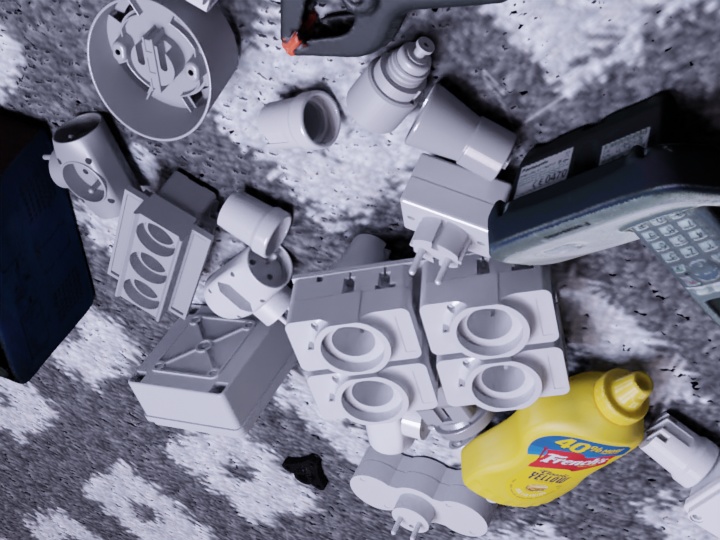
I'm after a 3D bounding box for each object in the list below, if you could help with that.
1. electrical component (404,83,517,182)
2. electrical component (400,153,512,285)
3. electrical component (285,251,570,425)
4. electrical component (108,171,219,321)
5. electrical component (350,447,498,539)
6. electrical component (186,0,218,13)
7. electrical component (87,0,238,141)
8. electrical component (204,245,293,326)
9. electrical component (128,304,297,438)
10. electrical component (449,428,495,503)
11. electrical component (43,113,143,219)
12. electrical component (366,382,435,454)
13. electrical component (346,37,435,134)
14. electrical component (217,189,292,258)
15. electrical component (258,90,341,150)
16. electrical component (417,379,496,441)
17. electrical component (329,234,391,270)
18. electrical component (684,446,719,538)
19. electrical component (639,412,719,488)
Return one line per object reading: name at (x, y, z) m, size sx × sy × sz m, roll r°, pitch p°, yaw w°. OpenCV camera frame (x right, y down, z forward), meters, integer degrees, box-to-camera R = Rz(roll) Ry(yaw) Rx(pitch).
electrical component at (0.067, -0.085, 0.690) m, size 0.065 × 0.044 × 0.044 m, roll 28°, pitch 142°, yaw -3°
electrical component at (0.058, -0.027, 0.720) m, size 0.066 × 0.076 × 0.047 m, roll 21°, pitch 163°, yaw 13°
electrical component at (0.051, 0.050, 0.779) m, size 0.186 × 0.060 × 0.105 m, roll -8°, pitch 130°, yaw 13°
electrical component at (-0.161, -0.020, 0.893) m, size 0.079 × 0.063 × 0.121 m, roll 31°, pitch 142°, yaw 2°
electrical component at (0.053, 0.217, 0.998) m, size 0.138 × 0.073 × 0.052 m, roll 12°, pitch 138°, yaw 23°
electrical component at (-0.106, -0.206, 0.663) m, size 0.057 × 0.058 × 0.078 m, roll 30°, pitch 142°, yaw -2°
electrical component at (-0.136, -0.147, 0.739) m, size 0.099 × 0.064 × 0.099 m, roll 18°, pitch 140°, yaw 16°
electrical component at (-0.081, 0.020, 0.899) m, size 0.079 × 0.043 × 0.077 m, roll 42°, pitch 141°, yaw -13°
electrical component at (-0.128, 0.087, 0.951) m, size 0.109 × 0.108 × 0.056 m, roll 4°, pitch 131°, yaw 31°
electrical component at (0.108, 0.163, 0.931) m, size 0.065 × 0.044 × 0.044 m, roll 49°, pitch 139°, yaw -14°
electrical component at (-0.228, -0.085, 0.884) m, size 0.079 × 0.044 × 0.077 m, roll 3°, pitch 134°, yaw 31°
electrical component at (0.040, 0.124, 0.929) m, size 0.079 × 0.044 × 0.077 m, roll 13°, pitch 138°, yaw 23°
electrical component at (0.023, -0.119, 0.682) m, size 0.040 × 0.040 × 0.078 m, roll 37°, pitch 141°, yaw -7°
electrical component at (-0.083, -0.037, 0.843) m, size 0.046 × 0.040 × 0.040 m, roll 30°, pitch 142°, yaw 11°
electrical component at (-0.043, -0.102, 0.747) m, size 0.046 × 0.040 × 0.040 m, roll 0°, pitch 132°, yaw 43°
electrical component at (0.075, 0.100, 0.871) m, size 0.078 × 0.058 × 0.057 m, roll -15°, pitch 119°, yaw 43°
electrical component at (0.000, 0.000, 0.821) m, size 0.040 × 0.046 × 0.040 m, roll 18°, pitch 140°, yaw 16°
electrical component at (0.314, 0.166, 0.782) m, size 0.109 × 0.056 × 0.108 m, roll 31°, pitch 142°, yaw 1°
electrical component at (0.240, 0.135, 0.812) m, size 0.046 × 0.040 × 0.040 m, roll 37°, pitch 142°, yaw 2°
